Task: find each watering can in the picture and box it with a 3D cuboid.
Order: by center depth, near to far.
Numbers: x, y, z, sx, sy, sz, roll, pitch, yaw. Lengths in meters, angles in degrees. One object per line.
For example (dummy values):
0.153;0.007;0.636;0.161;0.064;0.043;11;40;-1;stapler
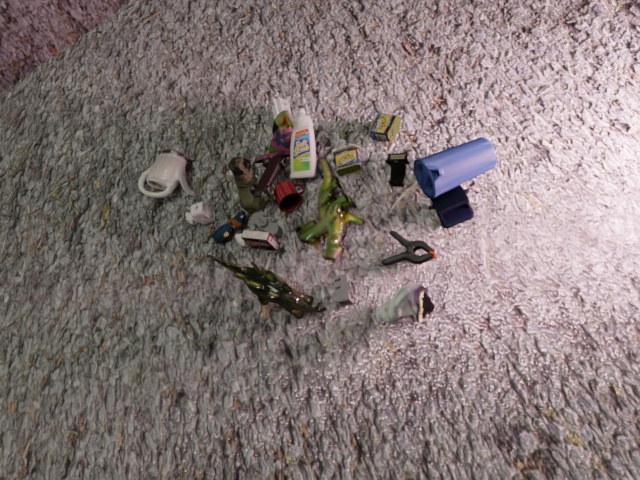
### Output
-0.614;-0.273;2.152;0.348;0.102;0.228;6;67;28;watering can

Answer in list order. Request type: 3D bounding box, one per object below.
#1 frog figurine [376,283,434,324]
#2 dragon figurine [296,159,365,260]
0.240;0.188;1.525;0.159;0.120;0.140;-3;30;33;frog figurine
0.005;-0.090;1.792;0.241;0.120;0.419;-37;46;12;dragon figurine
